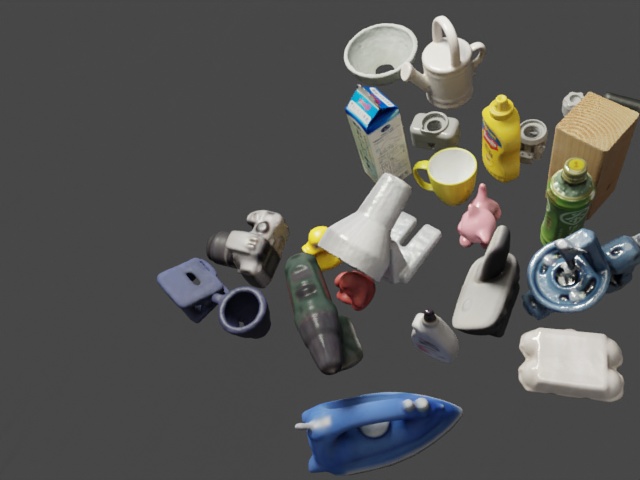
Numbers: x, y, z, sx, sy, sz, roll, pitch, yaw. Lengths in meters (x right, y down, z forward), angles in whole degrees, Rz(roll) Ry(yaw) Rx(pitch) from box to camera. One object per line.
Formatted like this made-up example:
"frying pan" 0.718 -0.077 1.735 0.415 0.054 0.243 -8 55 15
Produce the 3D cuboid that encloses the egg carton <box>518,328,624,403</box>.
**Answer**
"egg carton" 0.386 0.193 0.886 0.150 0.069 0.107 3 62 18

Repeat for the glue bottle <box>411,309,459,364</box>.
"glue bottle" 0.178 0.145 0.911 0.078 0.173 0.037 19 68 25

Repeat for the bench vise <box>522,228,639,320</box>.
"bench vise" 0.410 0.023 0.887 0.207 0.220 0.121 -41 58 -9

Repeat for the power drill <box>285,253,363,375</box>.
"power drill" 0.009 0.141 0.941 0.075 0.209 0.229 -24 57 2

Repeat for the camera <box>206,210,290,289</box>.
"camera" -0.150 0.005 1.130 0.136 0.101 0.143 11 65 22

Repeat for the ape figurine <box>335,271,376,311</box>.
"ape figurine" 0.060 0.084 1.029 0.076 0.092 0.077 -20 57 5

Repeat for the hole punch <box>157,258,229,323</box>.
"hole punch" -0.247 0.087 1.116 0.101 0.091 0.108 -43 59 -10

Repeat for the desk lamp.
"desk lamp" 0.106 -0.006 0.995 0.117 0.214 0.203 31 73 29

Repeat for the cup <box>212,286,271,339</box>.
"cup" -0.139 0.139 1.053 0.117 0.095 0.092 20 68 25

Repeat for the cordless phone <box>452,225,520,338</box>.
"cordless phone" 0.268 0.067 0.923 0.094 0.185 0.148 13 65 23

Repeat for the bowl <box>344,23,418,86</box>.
"bowl" 0.142 -0.407 1.299 0.167 0.075 0.167 -7 59 12

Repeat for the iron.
"iron" 0.090 0.276 0.880 0.258 0.142 0.118 -16 58 7

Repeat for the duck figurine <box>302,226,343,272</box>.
"duck figurine" 0.010 0.004 1.093 0.104 0.086 0.077 -37 58 -7

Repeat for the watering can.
"watering can" 0.253 -0.364 1.171 0.173 0.194 0.100 -41 58 -9

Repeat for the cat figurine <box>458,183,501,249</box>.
"cat figurine" 0.283 -0.040 1.021 0.067 0.118 0.128 7 63 20
